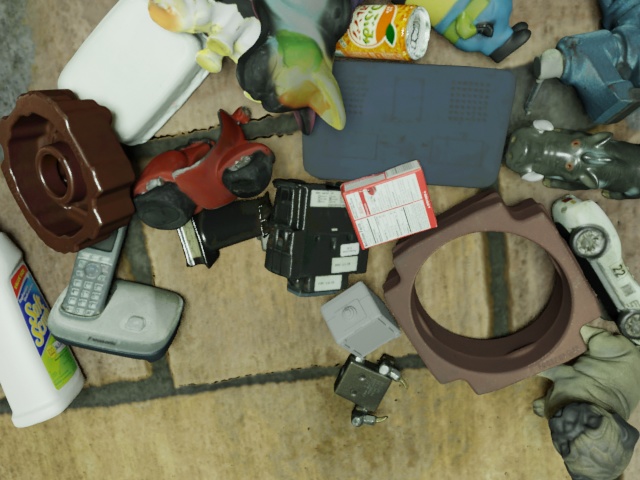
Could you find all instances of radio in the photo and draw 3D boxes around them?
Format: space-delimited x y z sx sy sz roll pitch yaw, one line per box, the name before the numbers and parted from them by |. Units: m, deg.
radio | 0.092 -0.131 0.610 0.230 0.073 0.131 3 102 3

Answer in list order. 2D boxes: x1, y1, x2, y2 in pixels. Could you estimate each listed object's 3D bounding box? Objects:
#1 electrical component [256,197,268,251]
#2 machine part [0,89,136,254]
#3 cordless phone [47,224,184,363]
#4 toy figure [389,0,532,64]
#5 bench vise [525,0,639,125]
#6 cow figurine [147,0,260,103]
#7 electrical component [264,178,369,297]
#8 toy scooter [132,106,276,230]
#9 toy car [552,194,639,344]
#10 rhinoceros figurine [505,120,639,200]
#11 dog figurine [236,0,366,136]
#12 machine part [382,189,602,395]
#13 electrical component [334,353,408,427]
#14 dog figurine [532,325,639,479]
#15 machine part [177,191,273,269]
electrical component | -0.047 -0.009 0.664 0.063 0.021 0.094 -7 102 4
machine part | -0.276 -0.073 0.587 0.180 0.056 0.179 13 115 30
cordless phone | -0.235 0.046 0.661 0.147 0.088 0.184 12 83 0
toy figure | 0.140 -0.261 0.577 0.180 0.082 0.089 41 98 -9
bench vise | 0.320 -0.248 0.560 0.224 0.128 0.240 -12 81 14
cow figurine | -0.092 -0.225 0.568 0.167 0.068 0.098 30 72 -32
electrical component | -0.001 -0.002 0.618 0.115 0.058 0.134 1 101 -34
toy scooter | -0.130 -0.090 0.613 0.184 0.135 0.075 -16 141 23
toy car | 0.338 0.037 0.634 0.056 0.073 0.201 -33 98 9
rhinoceros figurine | 0.294 -0.083 0.593 0.190 0.112 0.073 9 104 -9
dog figurine | 0.005 -0.214 0.514 0.191 0.109 0.219 -16 104 -27
machine part | 0.192 0.059 0.621 0.201 0.087 0.201 -31 99 18
electrical component | 0.063 0.186 0.689 0.078 0.045 0.102 31 101 -6
dog figurine | 0.329 0.183 0.606 0.172 0.190 0.121 -33 99 6
machine part | -0.116 -0.014 0.648 0.139 0.039 0.084 -17 90 23
